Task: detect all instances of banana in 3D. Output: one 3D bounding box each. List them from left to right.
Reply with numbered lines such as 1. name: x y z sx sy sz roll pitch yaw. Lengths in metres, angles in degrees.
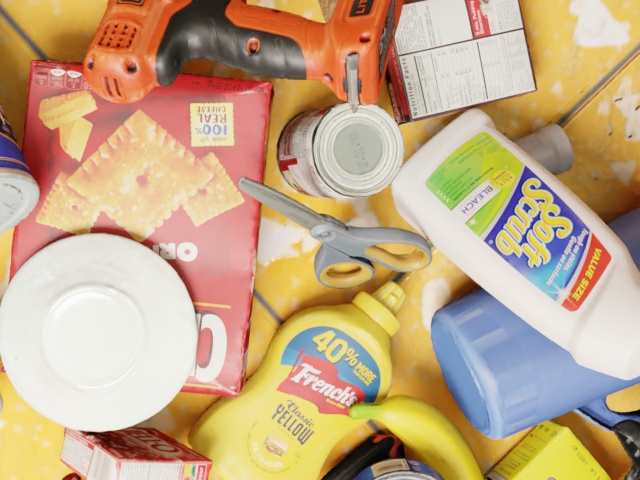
1. banana: 0.092 0.189 0.796 0.069 0.037 0.198 -30 98 -7

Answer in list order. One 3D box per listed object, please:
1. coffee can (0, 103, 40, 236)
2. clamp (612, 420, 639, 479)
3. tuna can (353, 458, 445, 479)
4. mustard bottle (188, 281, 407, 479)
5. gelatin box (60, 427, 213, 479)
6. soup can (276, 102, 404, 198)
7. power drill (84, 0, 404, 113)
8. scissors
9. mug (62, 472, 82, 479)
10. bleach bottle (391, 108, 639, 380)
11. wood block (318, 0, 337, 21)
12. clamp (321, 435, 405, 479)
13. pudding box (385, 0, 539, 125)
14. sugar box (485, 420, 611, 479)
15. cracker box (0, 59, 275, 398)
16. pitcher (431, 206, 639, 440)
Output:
1. coffee can: -0.250 -0.072 0.668 0.102 0.103 0.140 -23 75 -13
2. clamp: 0.256 0.180 0.820 0.171 0.039 0.120 -8 127 -40
3. tuna can: 0.057 0.199 0.756 0.086 0.034 0.086 -1 99 -4
4. mustard bottle: -0.003 0.107 0.795 0.096 0.058 0.191 42 82 -8
5. gelatin box: -0.128 0.152 0.737 0.073 0.089 0.030 11 91 -36
6. soup can: 0.013 -0.064 0.766 0.068 0.102 0.068 -1 93 -15
7. power drill: -0.043 -0.157 0.691 0.188 0.057 0.184 7 57 11
8. scissors: -0.005 0.001 0.750 0.201 0.096 0.016 15 56 -39
9. mug: -0.150 0.215 0.748 0.093 0.082 0.117 -31 101 -12
10. bleach bottle: 0.165 0.010 0.747 0.102 0.251 0.068 -40 144 -12
11. wood block: 0.093 -0.239 0.785 0.206 0.090 0.091 -22 98 -13
12. clamp: 0.025 0.249 0.794 0.164 0.036 0.209 41 62 -25
13. pudding box: 0.104 -0.144 0.820 0.113 0.039 0.090 -14 97 -13
14. sugar box: 0.154 0.236 0.852 0.176 0.048 0.093 -44 103 -10
15. cracker box: -0.122 -0.009 0.730 0.164 0.072 0.214 6 91 -1
16. pitcher: 0.217 0.067 0.819 0.242 0.149 0.145 -23 144 -9
